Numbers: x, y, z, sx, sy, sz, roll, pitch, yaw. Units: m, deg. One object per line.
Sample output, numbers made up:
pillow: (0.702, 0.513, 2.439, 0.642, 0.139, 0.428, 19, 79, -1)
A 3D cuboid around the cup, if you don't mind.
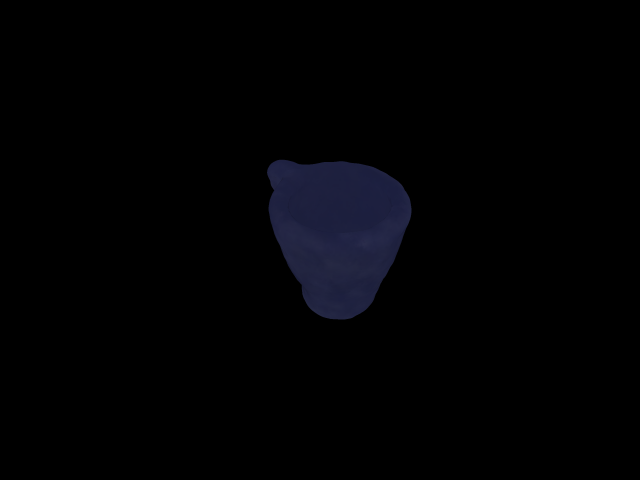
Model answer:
cup: (0.004, 0.001, 0.400, 0.092, 0.095, 0.117, -30, 49, -31)
